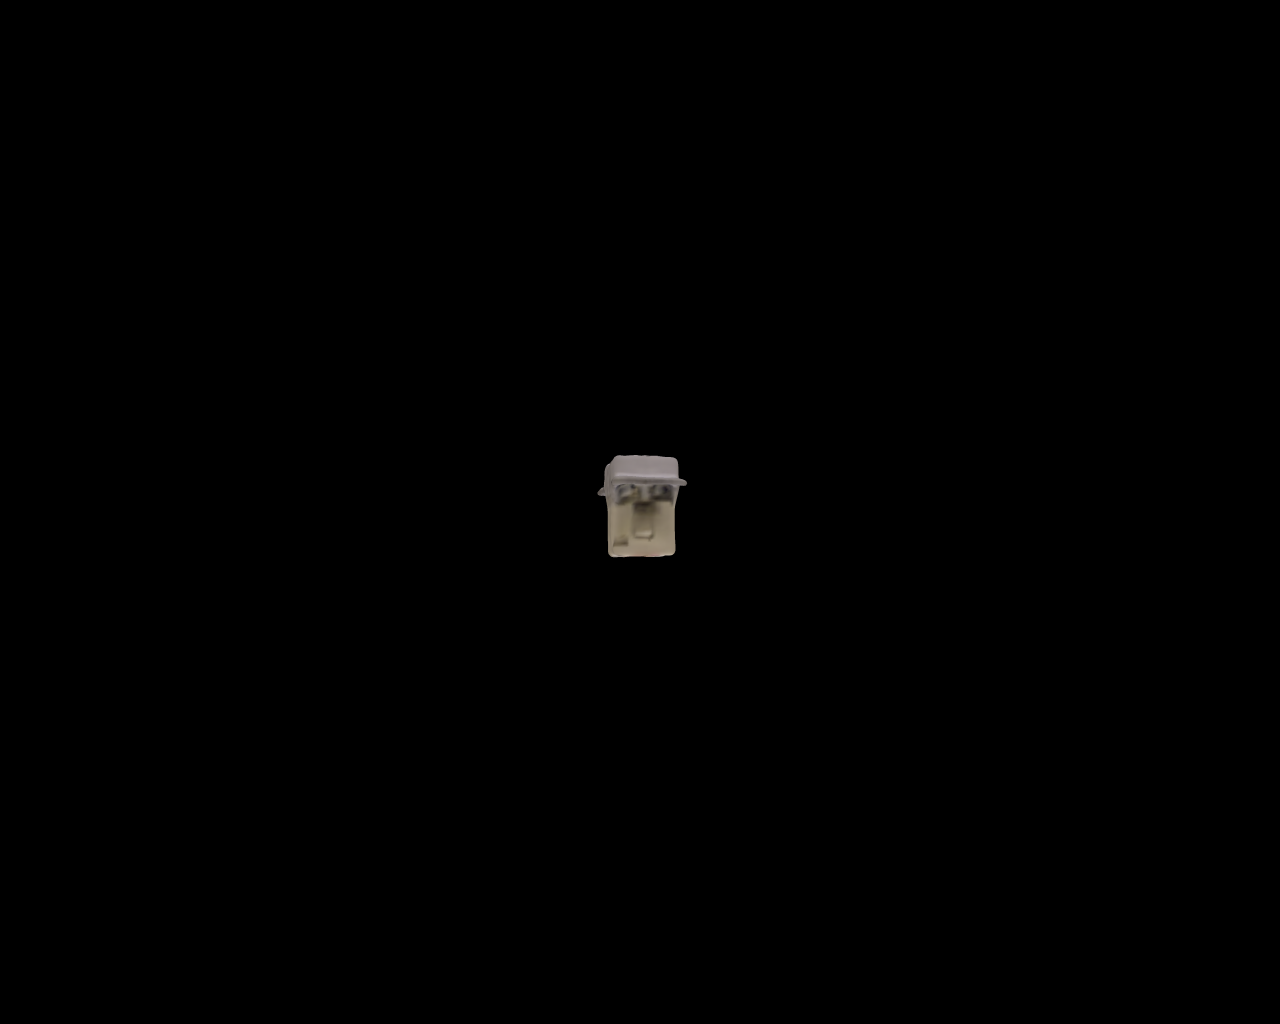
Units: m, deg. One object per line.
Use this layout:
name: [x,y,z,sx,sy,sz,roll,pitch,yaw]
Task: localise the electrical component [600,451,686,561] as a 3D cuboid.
electrical component: [0.001,-0.003,0.650,0.042,0.063,0.081,1,-4,-7]
